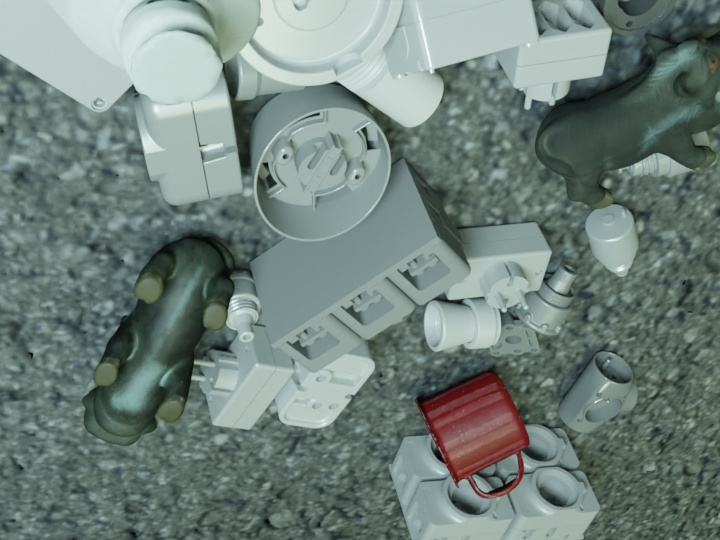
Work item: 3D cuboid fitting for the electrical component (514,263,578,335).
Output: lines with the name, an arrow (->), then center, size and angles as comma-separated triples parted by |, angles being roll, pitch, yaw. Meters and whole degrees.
electrical component -> 0.168, 0.023, 0.943 | 0.048, 0.048, 0.062 | 10, 123, -29

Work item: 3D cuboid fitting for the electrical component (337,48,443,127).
electrical component -> 0.014, -0.133, 0.721 | 0.043, 0.043, 0.081 | -42, 133, 23

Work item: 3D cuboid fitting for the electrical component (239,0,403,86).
electrical component -> -0.034, -0.172, 0.644 | 0.108, 0.060, 0.108 | -10, 127, -13

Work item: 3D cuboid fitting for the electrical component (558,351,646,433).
electrical component -> 0.251, 0.123, 1.078 | 0.079, 0.044, 0.077 | 5, 133, -25

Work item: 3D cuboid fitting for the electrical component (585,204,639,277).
electrical component -> 0.217, -0.022, 0.916 | 0.040, 0.040, 0.078 | -24, 138, 5

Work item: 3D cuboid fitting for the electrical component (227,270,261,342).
electrical component -> -0.094, 0.030, 0.839 | 0.035, 0.061, 0.035 | -11, 138, -10

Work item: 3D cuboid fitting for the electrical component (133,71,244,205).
electrical component -> -0.114, -0.092, 0.709 | 0.059, 0.053, 0.095 | -12, 138, -8

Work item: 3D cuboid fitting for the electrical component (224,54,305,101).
electrical component -> -0.061, -0.132, 0.698 | 0.046, 0.040, 0.040 | -9, 137, -20

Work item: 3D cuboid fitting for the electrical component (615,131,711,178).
electrical component -> 0.239, -0.092, 0.849 | 0.078, 0.040, 0.040 | -17, 138, -3

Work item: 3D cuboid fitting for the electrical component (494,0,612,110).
electrical component -> 0.130, -0.144, 0.749 | 0.066, 0.047, 0.076 | -10, 138, -11

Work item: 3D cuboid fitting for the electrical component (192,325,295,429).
electrical component -> -0.111, 0.088, 0.904 | 0.076, 0.047, 0.083 | 13, 129, -33

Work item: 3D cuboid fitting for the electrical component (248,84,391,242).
electrical component -> -0.029, -0.077, 0.748 | 0.099, 0.064, 0.099 | -10, 137, -10

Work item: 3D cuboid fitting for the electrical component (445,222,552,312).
electrical component -> 0.115, 0.005, 0.880 | 0.083, 0.075, 0.047 | -6, 136, -15

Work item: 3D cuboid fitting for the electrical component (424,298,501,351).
electrical component -> 0.089, 0.047, 0.938 | 0.055, 0.045, 0.045 | -2, 135, -19

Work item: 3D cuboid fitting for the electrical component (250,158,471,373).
electrical component -> 0.000, 0.000, 0.821 | 0.150, 0.089, 0.062 | -33, 136, 15

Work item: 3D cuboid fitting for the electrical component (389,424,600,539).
electrical component -> 0.137, 0.219, 1.091 | 0.186, 0.105, 0.060 | 0, 135, -20

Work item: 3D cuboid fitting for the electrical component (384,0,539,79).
electrical component -> 0.065, -0.163, 0.678 | 0.096, 0.062, 0.061 | -19, 103, -19

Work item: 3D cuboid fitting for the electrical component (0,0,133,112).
electrical component -> -0.159, -0.162, 0.616 | 0.109, 0.056, 0.109 | -39, 135, 21

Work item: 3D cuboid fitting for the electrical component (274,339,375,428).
electrical component -> -0.035, 0.082, 0.917 | 0.054, 0.059, 0.095 | 13, 129, -31
